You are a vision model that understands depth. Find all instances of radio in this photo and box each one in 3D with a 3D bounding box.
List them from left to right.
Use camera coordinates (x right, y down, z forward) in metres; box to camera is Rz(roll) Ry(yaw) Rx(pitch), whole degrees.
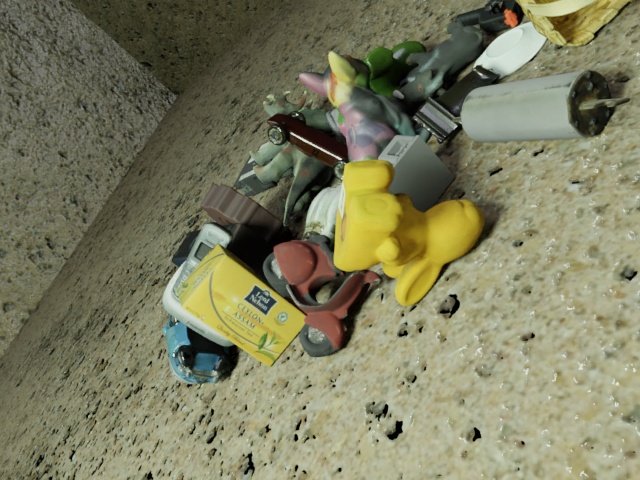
[{"bbox_3d":[-0.167,0.038,0.981,0.230,0.131,0.073,-8,49,52],"label":"radio"}]

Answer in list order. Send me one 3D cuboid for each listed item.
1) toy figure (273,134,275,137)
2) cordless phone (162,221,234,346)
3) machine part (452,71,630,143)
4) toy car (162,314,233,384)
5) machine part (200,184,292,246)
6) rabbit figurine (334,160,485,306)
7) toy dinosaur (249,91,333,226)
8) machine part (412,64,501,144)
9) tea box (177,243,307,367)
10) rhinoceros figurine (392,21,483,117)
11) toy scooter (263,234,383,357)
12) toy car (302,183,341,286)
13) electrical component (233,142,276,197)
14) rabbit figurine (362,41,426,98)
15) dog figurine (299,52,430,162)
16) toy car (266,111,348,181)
[{"bbox_3d":[-0.061,-0.257,1.288,0.155,0.057,0.064,18,75,56],"label":"toy figure"},{"bbox_3d":[-0.152,0.064,0.843,0.184,0.147,0.089,-58,0,32],"label":"cordless phone"},{"bbox_3d":[0.263,-0.162,0.671,0.079,0.079,0.243,-55,28,-12],"label":"machine part"},{"bbox_3d":[-0.208,0.185,0.901,0.103,0.109,0.162,-58,32,28],"label":"toy car"},{"bbox_3d":[-0.140,-0.036,1.001,0.056,0.179,0.179,-57,28,-11],"label":"machine part"},{"bbox_3d":[0.107,-0.003,0.634,0.122,0.173,0.162,-107,18,-60],"label":"rabbit figurine"},{"bbox_3d":[-0.030,-0.168,1.073,0.192,0.131,0.405,-37,37,9],"label":"toy dinosaur"},{"bbox_3d":[0.213,-0.215,0.831,0.139,0.039,0.084,-41,59,0],"label":"machine part"},{"bbox_3d":[-0.111,0.095,0.783,0.098,0.169,0.068,-51,26,-1],"label":"tea box"},{"bbox_3d":[0.203,-0.290,0.937,0.190,0.073,0.112,-41,35,14],"label":"rhinoceros figurine"},{"bbox_3d":[0.008,0.057,0.735,0.135,0.075,0.184,-38,58,10],"label":"toy scooter"},{"bbox_3d":[-0.002,-0.003,0.852,0.074,0.056,0.201,1,65,56],"label":"toy car"},{"bbox_3d":[-0.133,-0.176,1.287,0.115,0.058,0.134,-12,44,46],"label":"electrical component"},{"bbox_3d":[0.137,-0.322,1.058,0.170,0.121,0.159,-39,15,-23],"label":"rabbit figurine"},{"bbox_3d":[0.059,-0.187,0.848,0.108,0.219,0.191,-21,37,48],"label":"dog figurine"},{"bbox_3d":[-0.004,-0.168,0.967,0.089,0.202,0.053,-52,-13,-46],"label":"toy car"}]
